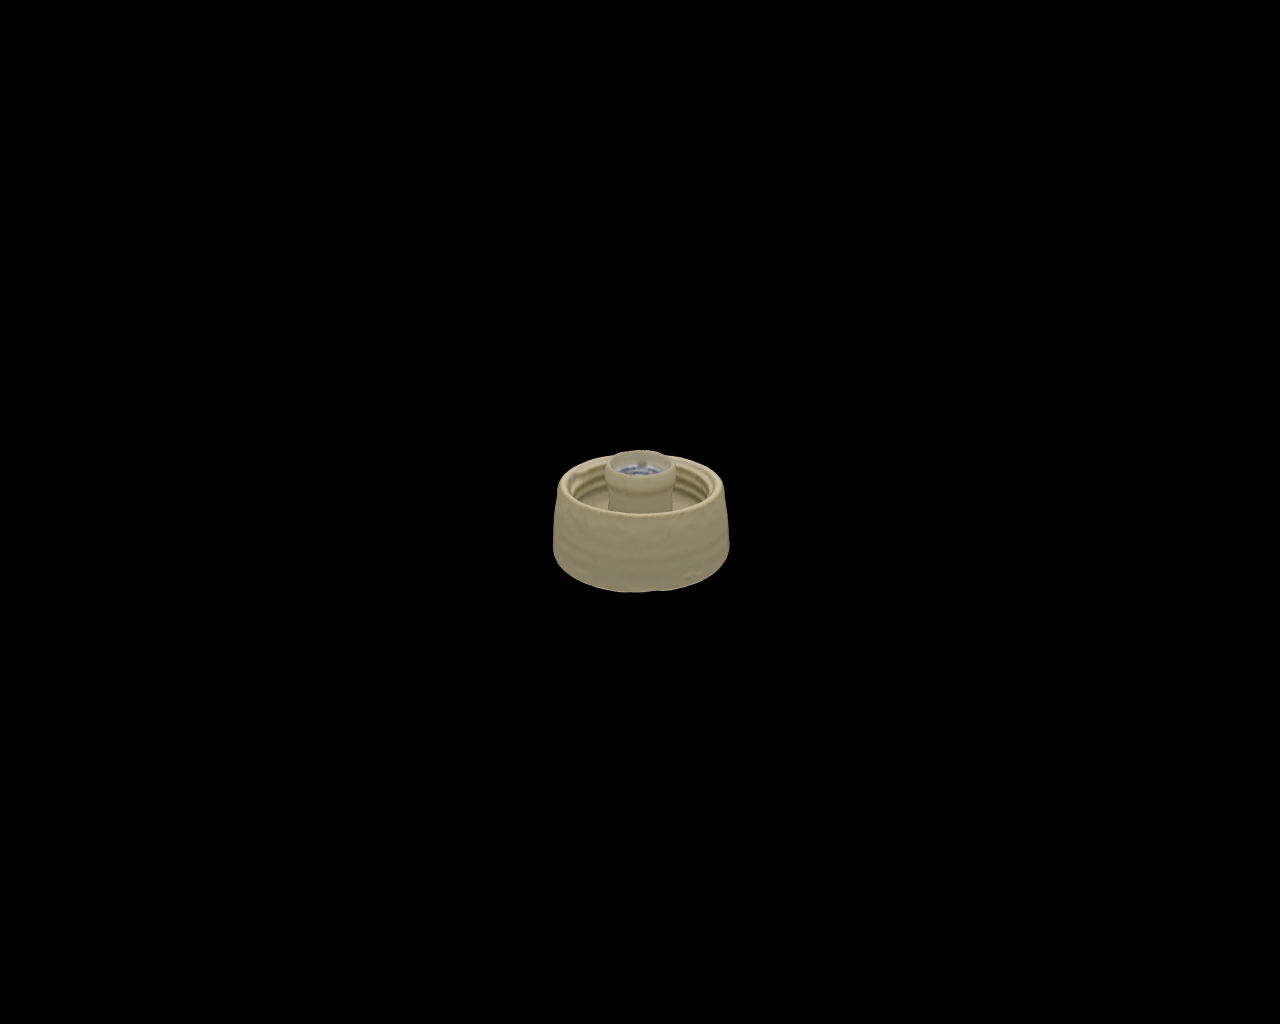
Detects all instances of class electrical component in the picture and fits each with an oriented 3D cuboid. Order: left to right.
[{"bbox_3d":[0.001,-0.003,0.650,0.108,0.060,0.108,0,25,0],"label":"electrical component"}]
